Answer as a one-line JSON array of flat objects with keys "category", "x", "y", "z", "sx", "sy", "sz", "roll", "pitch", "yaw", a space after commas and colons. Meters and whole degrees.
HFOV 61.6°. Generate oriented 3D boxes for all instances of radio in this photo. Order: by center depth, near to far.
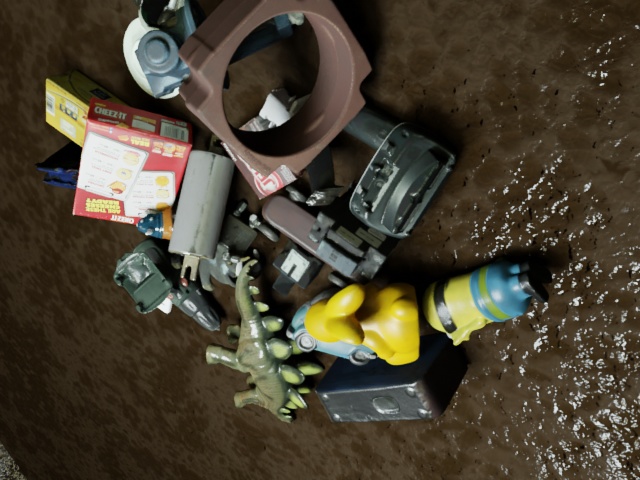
[{"category": "radio", "x": 0.111, "y": 0.228, "z": 0.877, "sx": 0.230, "sy": 0.131, "sz": 0.073, "roll": -20, "pitch": 104, "yaw": 39}]

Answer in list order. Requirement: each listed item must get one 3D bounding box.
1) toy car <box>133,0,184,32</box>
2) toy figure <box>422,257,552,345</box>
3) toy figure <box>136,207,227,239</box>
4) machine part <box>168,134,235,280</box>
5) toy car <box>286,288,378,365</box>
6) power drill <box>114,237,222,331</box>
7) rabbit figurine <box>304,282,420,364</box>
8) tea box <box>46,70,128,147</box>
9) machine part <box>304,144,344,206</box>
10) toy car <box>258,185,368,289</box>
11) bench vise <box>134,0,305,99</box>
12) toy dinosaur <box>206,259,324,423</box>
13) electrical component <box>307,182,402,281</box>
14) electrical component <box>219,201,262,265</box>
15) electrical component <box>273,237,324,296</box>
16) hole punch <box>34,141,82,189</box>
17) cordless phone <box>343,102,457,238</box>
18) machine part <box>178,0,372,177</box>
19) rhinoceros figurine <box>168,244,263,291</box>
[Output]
[{"category": "toy car", "x": -0.208, "y": -0.375, "z": 0.757, "sx": 0.073, "sy": 0.056, "sz": 0.201, "roll": 46, "pitch": 131, "yaw": 9}, {"category": "toy figure", "x": 0.224, "y": 0.076, "z": 0.744, "sx": 0.180, "sy": 0.082, "sz": 0.089, "roll": -36, "pitch": 84, "yaw": 46}, {"category": "toy figure", "x": -0.243, "y": -0.032, "z": 0.948, "sx": 0.155, "sy": 0.064, "sz": 0.057, "roll": -12, "pitch": 114, "yaw": 0}, {"category": "machine part", "x": -0.192, "y": -0.056, "z": 0.875, "sx": 0.079, "sy": 0.079, "sz": 0.243, "roll": 8, "pitch": 85, "yaw": 29}, {"category": "toy car", "x": 0.031, "y": 0.134, "z": 0.893, "sx": 0.162, "sy": 0.109, "sz": 0.102, "roll": 15, "pitch": 108, "yaw": 15}, {"category": "power drill", "x": -0.286, "y": 0.089, "z": 1.023, "sx": 0.086, "sy": 0.207, "sz": 0.232, "roll": -41, "pitch": 83, "yaw": 7}, {"category": "rabbit figurine", "x": 0.058, "y": 0.121, "z": 0.785, "sx": 0.173, "sy": 0.162, "sz": 0.122, "roll": -1, "pitch": 80, "yaw": 12}, {"category": "tea box", "x": -0.411, "y": -0.220, "z": 0.976, "sx": 0.170, "sy": 0.068, "sz": 0.098, "roll": 35, "pitch": 132, "yaw": 8}, {"category": "machine part", "x": -0.005, "y": -0.106, "z": 0.759, "sx": 0.039, "sy": 0.139, "sz": 0.084, "roll": 13, "pitch": 135, "yaw": -29}, {"category": "toy car", "x": -0.002, "y": -0.003, "z": 0.840, "sx": 0.202, "sy": 0.053, "sz": 0.089, "roll": 34, "pitch": 86, "yaw": 6}, {"category": "bench vise", "x": -0.134, "y": -0.258, "z": 0.725, "sx": 0.241, "sy": 0.223, "sz": 0.128, "roll": -19, "pitch": 91, "yaw": 6}, {"category": "toy dinosaur", "x": -0.105, "y": 0.216, "z": 1.027, "sx": 0.199, "sy": 0.105, "sz": 0.470, "roll": 1, "pitch": 131, "yaw": 24}, {"category": "electrical component", "x": 0.052, "y": -0.009, "z": 0.764, "sx": 0.115, "sy": 0.134, "sz": 0.058, "roll": 35, "pitch": 133, "yaw": 11}, {"category": "electrical component", "x": -0.137, "y": -0.008, "z": 0.915, "sx": 0.078, "sy": 0.102, "sz": 0.045, "roll": 42, "pitch": 168, "yaw": -4}, {"category": "electrical component", "x": -0.037, "y": 0.044, "z": 0.912, "sx": 0.075, "sy": 0.048, "sz": 0.119, "roll": 36, "pitch": 132, "yaw": 10}, {"category": "hole punch", "x": -0.461, "y": -0.132, "z": 1.039, "sx": 0.142, "sy": 0.116, "sz": 0.092, "roll": 11, "pitch": 131, "yaw": 28}, {"category": "cordless phone", "x": 0.072, "y": -0.102, "z": 0.719, "sx": 0.184, "sy": 0.088, "sz": 0.146, "roll": 37, "pitch": 110, "yaw": 20}, {"category": "machine part", "x": -0.053, "y": -0.196, "z": 0.652, "sx": 0.087, "sy": 0.201, "sz": 0.201, "roll": 46, "pitch": -177, "yaw": 43}, {"category": "rhinoceros figurine", "x": -0.192, "y": 0.029, "z": 0.994, "sx": 0.190, "sy": 0.073, "sz": 0.112, "roll": 25, "pitch": 118, "yaw": 20}]
